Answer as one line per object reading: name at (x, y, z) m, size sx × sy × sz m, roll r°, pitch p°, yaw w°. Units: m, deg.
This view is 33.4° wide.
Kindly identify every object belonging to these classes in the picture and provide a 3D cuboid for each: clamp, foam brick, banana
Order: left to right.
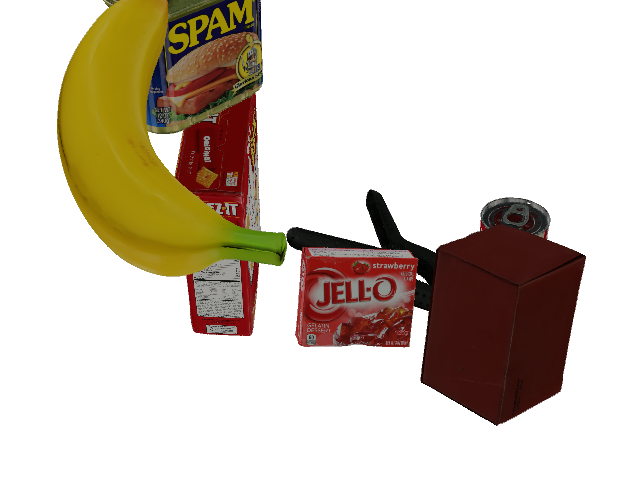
banana at (-0.077, -0.046, 0.450) m, size 0.069 × 0.037 × 0.198 m, roll -8°, pitch 45°, yaw -20°
clamp at (0.073, 0.022, 1.246) m, size 0.164 × 0.036 × 0.210 m, roll -21°, pitch 51°, yaw -38°
foam brick at (0.087, 0.039, 0.517) m, size 0.052 × 0.078 × 0.051 m, roll -18°, pitch 33°, yaw -39°

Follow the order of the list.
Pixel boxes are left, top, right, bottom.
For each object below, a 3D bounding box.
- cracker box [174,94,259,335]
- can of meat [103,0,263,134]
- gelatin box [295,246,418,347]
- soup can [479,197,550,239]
cracker box at (-0.101, -0.031, 1.087) m, size 0.072 × 0.164 × 0.214 m, roll 1°, pitch -42°, yaw 1°
can of meat at (-0.083, -0.126, 0.678) m, size 0.101 × 0.084 × 0.058 m, roll -31°, pitch 48°, yaw -34°
gelatin box at (0.027, 0.044, 0.827) m, size 0.089 × 0.073 × 0.030 m, roll 2°, pitch 14°, yaw -10°
soup can at (0.192, 0.017, 1.075) m, size 0.068 × 0.102 × 0.068 m, roll -1°, pitch 36°, yaw 0°
